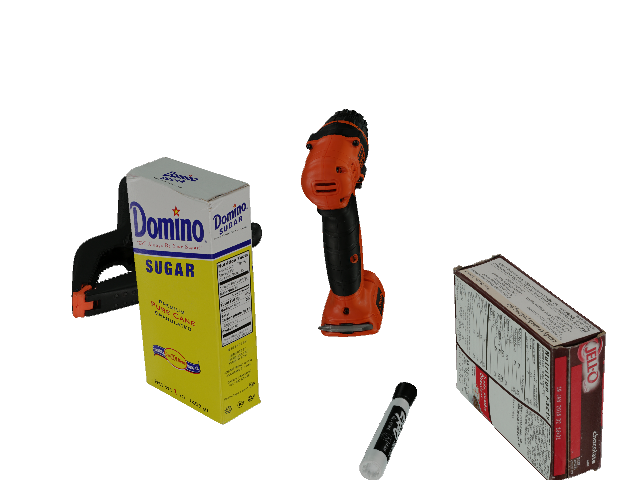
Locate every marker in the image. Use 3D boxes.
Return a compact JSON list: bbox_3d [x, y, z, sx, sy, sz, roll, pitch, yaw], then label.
[{"bbox_3d":[0.056,0.150,0.858,0.020,0.020,0.121,0,24,20],"label":"marker"}]

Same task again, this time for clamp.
[{"bbox_3d":[-0.179,0.005,1.032,0.165,0.036,0.209,26,39,23],"label":"clamp"}]

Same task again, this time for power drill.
[{"bbox_3d":[0.023,-0.018,1.001,0.057,0.187,0.184,-4,22,12],"label":"power drill"}]

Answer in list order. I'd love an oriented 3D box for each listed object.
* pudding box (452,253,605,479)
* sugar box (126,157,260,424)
[{"bbox_3d":[0.119,0.071,0.620,0.039,0.090,0.114,-14,27,-20],"label":"pudding box"},{"bbox_3d":[-0.092,0.036,0.772,0.093,0.176,0.048,19,33,40],"label":"sugar box"}]
